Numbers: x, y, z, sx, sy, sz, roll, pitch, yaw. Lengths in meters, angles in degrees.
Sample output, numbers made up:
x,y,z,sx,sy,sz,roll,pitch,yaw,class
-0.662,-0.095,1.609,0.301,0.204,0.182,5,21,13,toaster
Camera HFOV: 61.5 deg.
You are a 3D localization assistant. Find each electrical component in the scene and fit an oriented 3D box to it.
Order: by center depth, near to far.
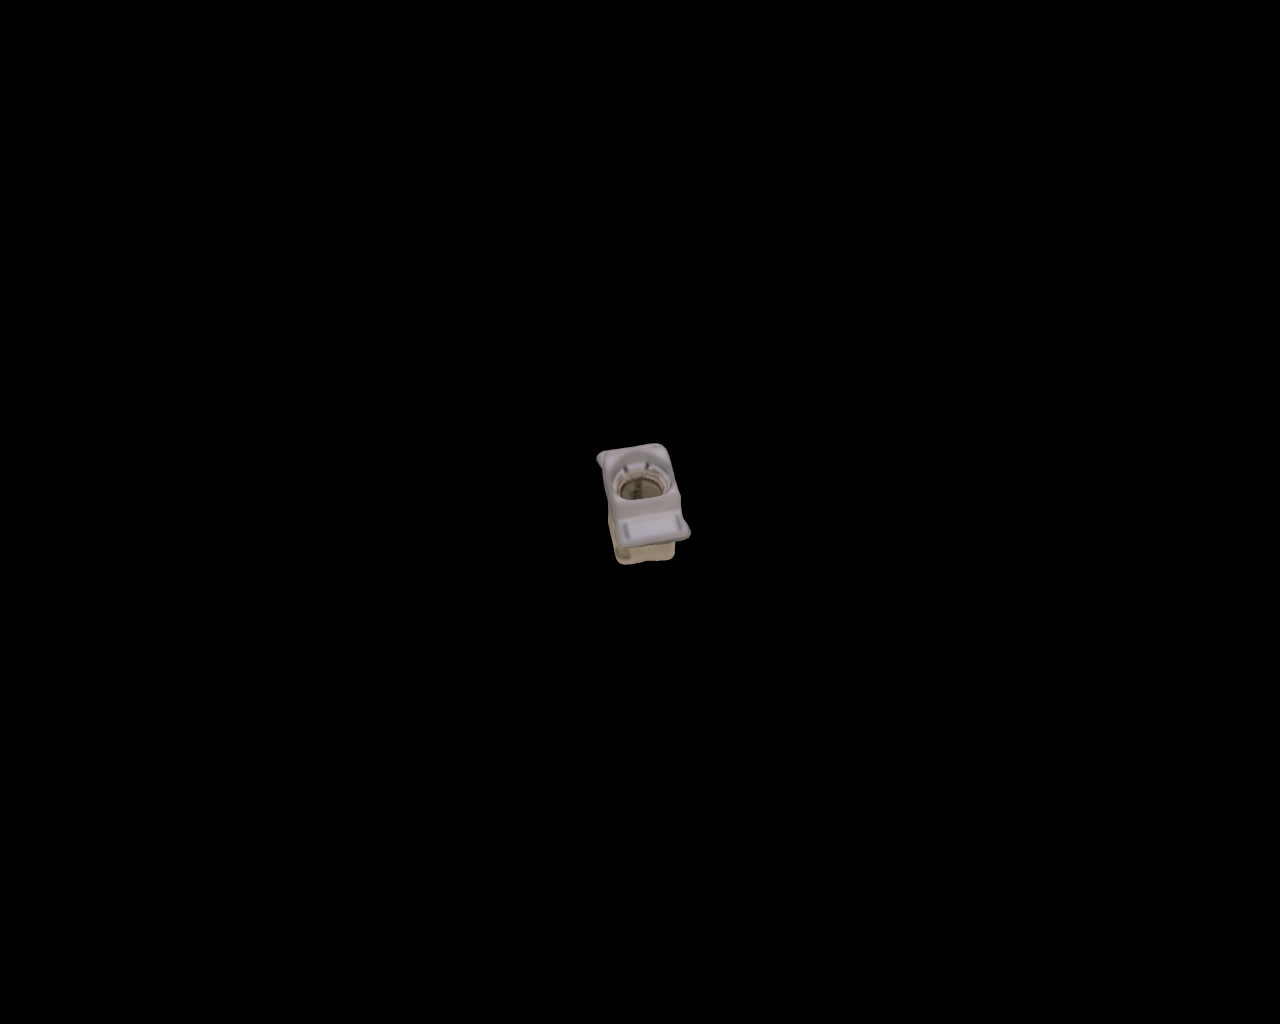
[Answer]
x,y,z,sx,sy,sz,roll,pitch,yaw,class
0.001,-0.003,0.650,0.042,0.081,0.063,-7,-43,-6,electrical component
